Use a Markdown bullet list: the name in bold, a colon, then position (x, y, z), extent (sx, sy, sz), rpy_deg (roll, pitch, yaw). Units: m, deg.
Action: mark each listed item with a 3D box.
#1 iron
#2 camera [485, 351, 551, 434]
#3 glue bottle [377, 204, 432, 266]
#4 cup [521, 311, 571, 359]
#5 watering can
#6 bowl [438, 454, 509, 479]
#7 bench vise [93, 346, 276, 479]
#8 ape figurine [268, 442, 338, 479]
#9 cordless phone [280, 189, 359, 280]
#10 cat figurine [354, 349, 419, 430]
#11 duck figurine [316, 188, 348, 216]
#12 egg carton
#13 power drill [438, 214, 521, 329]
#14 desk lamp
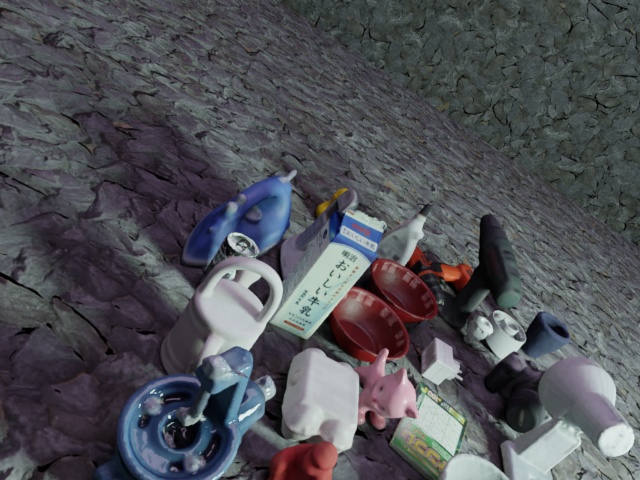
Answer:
- **iron**: position (-0.126, -0.046, 0.979), extent (0.118, 0.141, 0.259), rpy_deg (41, 29, 8)
- **camera**: position (0.391, 0.292, 1.087), extent (0.143, 0.100, 0.137), rpy_deg (46, 30, 16)
- **glue bottle**: position (0.187, -0.011, 1.236), extent (0.078, 0.173, 0.037), rpy_deg (47, 30, 19)
- **cup**: position (0.520, 0.227, 1.330), extent (0.118, 0.095, 0.091), rpy_deg (2, 43, -46)
- **watering can**: position (-0.120, 0.091, 0.731), extent (0.101, 0.194, 0.172), rpy_deg (19, 33, -28)
- **bowl**: position (0.214, 0.386, 0.784), extent (0.168, 0.074, 0.167), rpy_deg (27, 30, -17)
- **bench vise**: position (-0.118, 0.165, 0.596), extent (0.121, 0.219, 0.208), rpy_deg (38, 29, 4)
- **ape figurine**: position (-0.013, 0.273, 0.685), extent (0.077, 0.092, 0.076), rpy_deg (47, 30, 18)
- **cordless phone**: position (0.009, 0.004, 1.009), extent (0.094, 0.185, 0.147), rpy_deg (22, 32, -25)
- **cat figurine**: position (0.098, 0.221, 0.855), extent (0.067, 0.117, 0.127), rpy_deg (22, 32, -24)
- **duck figurine**: position (0.042, -0.072, 1.259), extent (0.078, 0.086, 0.104), rpy_deg (27, 30, -17)
- **egg carton**: position (0.000, 0.221, 0.798), extent (0.107, 0.069, 0.150), rpy_deg (29, 29, -13)
- **power drill**: position (0.337, 0.080, 1.230), extent (0.076, 0.208, 0.229), rpy_deg (22, 32, -25)
- **desk lamp**: position (0.408, 0.322, 0.945), extent (0.118, 0.213, 0.203), rpy_deg (32, 29, -7)
